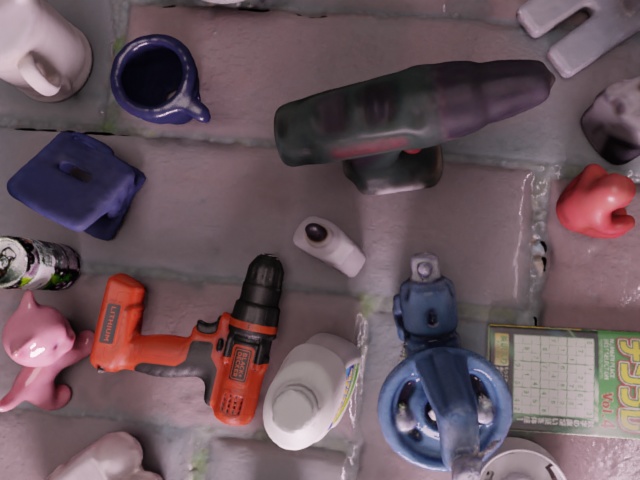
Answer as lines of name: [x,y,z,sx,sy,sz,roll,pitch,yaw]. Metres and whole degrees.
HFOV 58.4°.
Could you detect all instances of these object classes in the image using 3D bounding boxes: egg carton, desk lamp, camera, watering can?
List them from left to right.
watering can: [-0.341,-0.231,0.606,0.172,0.194,0.101,33,88,9]
egg carton: [-0.238,0.278,0.601,0.150,0.069,0.107,-39,81,1]
desk lamp: [0.317,-0.279,0.534,0.203,0.213,0.118,-36,81,1]
camera: [0.364,-0.115,0.568,0.143,0.101,0.137,-27,82,2]

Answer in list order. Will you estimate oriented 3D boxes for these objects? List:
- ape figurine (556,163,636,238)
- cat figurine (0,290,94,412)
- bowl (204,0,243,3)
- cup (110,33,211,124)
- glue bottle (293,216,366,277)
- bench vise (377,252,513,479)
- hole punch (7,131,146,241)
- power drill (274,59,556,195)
ape figurine: [0.282,-0.041,0.572,0.076,0.092,0.078,-8,83,5]
cat figurine: [-0.299,0.120,0.601,0.067,0.118,0.128,23,86,8]
bowl: [-0.104,-0.338,0.654,0.167,0.075,0.167,-1,84,6]
cup: [-0.157,-0.157,0.629,0.117,0.095,0.092,37,88,9]
glue bottle: [0.005,0.002,0.555,0.078,0.173,0.037,31,88,9]
bench vise: [0.096,0.120,0.509,0.121,0.220,0.207,-25,82,3]
hole punch: [-0.267,-0.065,0.632,0.108,0.091,0.101,28,87,8]
power drill: [0.078,-0.102,0.541,0.229,0.208,0.075,-8,83,5]
